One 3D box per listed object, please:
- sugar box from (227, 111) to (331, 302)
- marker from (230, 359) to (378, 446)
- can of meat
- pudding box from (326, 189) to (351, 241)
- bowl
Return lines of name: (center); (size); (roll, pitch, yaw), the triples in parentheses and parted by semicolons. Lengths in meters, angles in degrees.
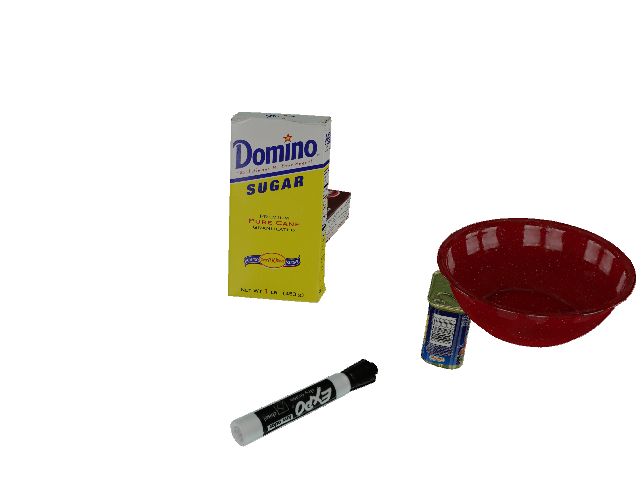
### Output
sugar box: (-0.040, -0.032, 1.024); (0.093, 0.176, 0.048); (3, 16, 8)
marker: (-0.008, 0.112, 0.753); (0.120, 0.020, 0.020); (-21, 11, -31)
can of meat: (0.156, 0.096, 1.296); (0.057, 0.084, 0.102); (10, 24, 7)
pudding box: (-0.021, -0.034, 1.281); (0.090, 0.039, 0.113); (9, 23, 14)
bowl: (0.175, 0.041, 0.887); (0.162, 0.055, 0.162); (1, 29, -1)
